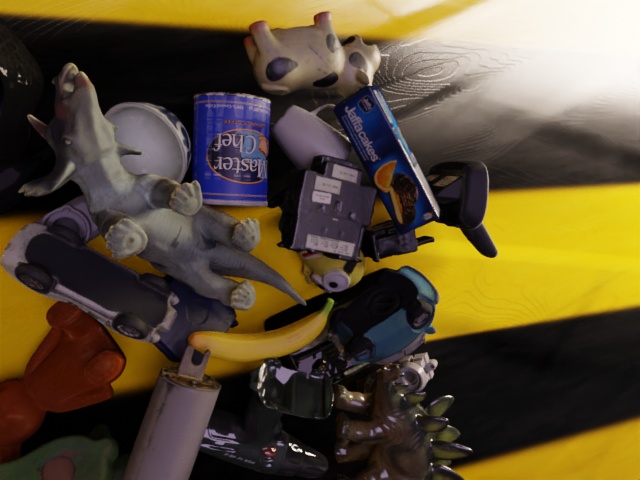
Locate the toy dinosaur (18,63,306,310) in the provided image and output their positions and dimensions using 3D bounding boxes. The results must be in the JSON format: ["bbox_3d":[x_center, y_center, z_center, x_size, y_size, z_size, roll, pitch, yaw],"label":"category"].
[{"bbox_3d":[-0.184,-0.016,0.649,0.131,0.192,0.404,-54,139,-11],"label":"toy dinosaur"}]

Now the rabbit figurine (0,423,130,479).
[{"bbox_3d":[-0.316,0.305,0.674,0.121,0.170,0.159,39,48,9],"label":"rabbit figurine"}]

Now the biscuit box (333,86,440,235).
[{"bbox_3d":[0.094,-0.110,0.741,0.063,0.059,0.202,-26,99,20],"label":"biscuit box"}]

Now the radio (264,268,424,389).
[{"bbox_3d":[0.043,0.142,0.824,0.230,0.073,0.131,-21,102,-18],"label":"radio"}]

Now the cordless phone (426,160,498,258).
[{"bbox_3d":[0.238,-0.033,0.843,0.089,0.147,0.184,-40,105,-5],"label":"cordless phone"}]

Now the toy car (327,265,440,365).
[{"bbox_3d":[0.097,0.121,0.753,0.162,0.109,0.102,-37,125,-5],"label":"toy car"}]

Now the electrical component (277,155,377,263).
[{"bbox_3d":[0.011,-0.043,0.717,0.115,0.058,0.134,14,87,-28],"label":"electrical component"}]

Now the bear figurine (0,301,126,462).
[{"bbox_3d":[-0.342,0.174,0.651,0.196,0.132,0.120,-33,78,-19],"label":"bear figurine"}]

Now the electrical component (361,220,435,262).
[{"bbox_3d":[0.120,-0.004,0.840,0.119,0.075,0.047,-16,102,-15],"label":"electrical component"}]

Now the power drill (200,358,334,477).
[{"bbox_3d":[-0.057,0.258,0.754,0.232,0.207,0.086,19,45,-15],"label":"power drill"}]

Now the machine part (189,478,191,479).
[{"bbox_3d":[-0.233,0.407,0.673,0.201,0.202,0.087,-23,107,-18],"label":"machine part"}]

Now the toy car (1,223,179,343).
[{"bbox_3d":[-0.260,0.051,0.625,0.201,0.056,0.073,32,53,-17],"label":"toy car"}]

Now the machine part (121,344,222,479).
[{"bbox_3d":[-0.182,0.245,0.647,0.079,0.079,0.243,19,87,-22],"label":"machine part"}]

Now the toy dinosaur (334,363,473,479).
[{"bbox_3d":[0.120,0.333,0.813,0.199,0.105,0.470,-2,130,2],"label":"toy dinosaur"}]

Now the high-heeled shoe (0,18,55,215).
[{"bbox_3d":[-0.404,-0.155,0.636,0.145,0.086,0.248,-27,87,13],"label":"high-heeled shoe"}]

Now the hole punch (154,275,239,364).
[{"bbox_3d":[-0.182,0.103,0.726,0.116,0.092,0.142,-46,105,-15],"label":"hole punch"}]

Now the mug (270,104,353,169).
[{"bbox_3d":[-0.010,-0.149,0.770,0.107,0.081,0.109,39,94,-14],"label":"mug"}]

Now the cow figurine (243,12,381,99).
[{"bbox_3d":[0.000,-0.248,0.762,0.195,0.085,0.127,-15,95,-22],"label":"cow figurine"}]

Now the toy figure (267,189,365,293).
[{"bbox_3d":[0.001,-0.003,0.790,0.089,0.082,0.180,-37,104,-17],"label":"toy figure"}]
